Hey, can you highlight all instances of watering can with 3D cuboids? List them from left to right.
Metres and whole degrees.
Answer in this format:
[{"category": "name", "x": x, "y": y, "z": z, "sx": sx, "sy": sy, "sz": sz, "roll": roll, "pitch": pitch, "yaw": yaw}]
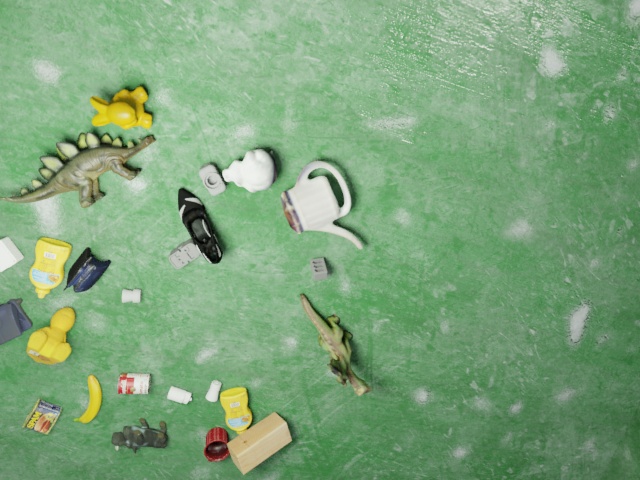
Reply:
[{"category": "watering can", "x": 0.005, "y": -0.085, "z": 1.690, "sx": 0.224, "sy": 0.105, "sz": 0.343, "roll": -23, "pitch": 109, "yaw": -3}]

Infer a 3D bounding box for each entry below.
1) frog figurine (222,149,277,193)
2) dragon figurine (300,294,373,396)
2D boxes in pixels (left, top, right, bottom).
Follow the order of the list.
[{"category": "frog figurine", "x": -0.219, "y": -0.215, "z": 1.601, "sx": 0.160, "sy": 0.125, "sz": 0.134, "roll": -6, "pitch": 129, "yaw": -21}, {"category": "dragon figurine", "x": 0.051, "y": 0.384, "z": 1.775, "sx": 0.122, "sy": 0.247, "sz": 0.405, "roll": -36, "pitch": 113, "yaw": 8}]
